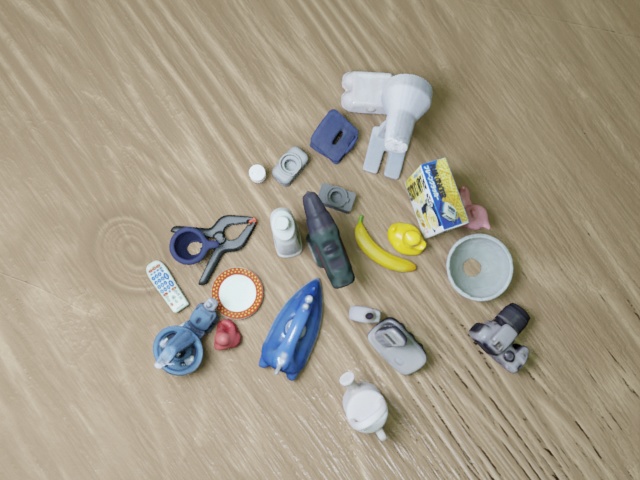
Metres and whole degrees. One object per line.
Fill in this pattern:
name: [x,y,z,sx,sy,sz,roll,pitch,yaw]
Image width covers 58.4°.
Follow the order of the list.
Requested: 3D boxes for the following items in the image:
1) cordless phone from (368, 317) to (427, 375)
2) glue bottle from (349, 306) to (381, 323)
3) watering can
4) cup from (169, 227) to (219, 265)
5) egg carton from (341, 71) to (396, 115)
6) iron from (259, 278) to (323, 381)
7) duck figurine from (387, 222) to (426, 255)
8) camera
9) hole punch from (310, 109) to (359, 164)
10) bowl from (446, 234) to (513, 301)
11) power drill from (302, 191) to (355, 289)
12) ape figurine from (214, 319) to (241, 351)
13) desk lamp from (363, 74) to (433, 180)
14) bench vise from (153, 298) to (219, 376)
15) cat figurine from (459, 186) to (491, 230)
cordless phone: [0.192,0.255,1.356,0.147,0.185,0.094,44,85,2]
glue bottle: [0.112,0.179,1.365,0.078,0.173,0.037,5,85,-1]
watering can: [0.103,0.392,1.337,0.173,0.194,0.101,36,85,2]
cup: [-0.301,0.016,1.404,0.118,0.095,0.092,-5,85,-2]
egg carton: [0.129,-0.376,1.464,0.150,0.069,0.107,2,85,-2]
iron: [-0.056,0.207,1.373,0.118,0.141,0.258,23,85,0]
duck figurine: [0.220,-0.005,1.428,0.104,0.086,0.077,34,85,1]
camera: [0.465,0.234,1.409,0.143,0.100,0.137,44,85,2]
hole punch: [0.039,-0.260,1.441,0.101,0.091,0.109,35,85,1]
bowl: [0.391,0.070,1.433,0.167,0.074,0.167,0,85,-2]
power drill: [0.012,0.005,1.359,0.075,0.208,0.230,-24,86,-3]
ape figurine: [-0.231,0.235,1.390,0.076,0.092,0.078,38,85,2]
desk lamp: [0.188,-0.271,1.385,0.118,0.213,0.203,14,85,0]
bench vise: [-0.321,0.222,1.324,0.121,0.219,0.207,17,85,0]
cat figurine: [0.372,-0.076,1.423,0.067,0.117,0.128,-20,86,-3]
